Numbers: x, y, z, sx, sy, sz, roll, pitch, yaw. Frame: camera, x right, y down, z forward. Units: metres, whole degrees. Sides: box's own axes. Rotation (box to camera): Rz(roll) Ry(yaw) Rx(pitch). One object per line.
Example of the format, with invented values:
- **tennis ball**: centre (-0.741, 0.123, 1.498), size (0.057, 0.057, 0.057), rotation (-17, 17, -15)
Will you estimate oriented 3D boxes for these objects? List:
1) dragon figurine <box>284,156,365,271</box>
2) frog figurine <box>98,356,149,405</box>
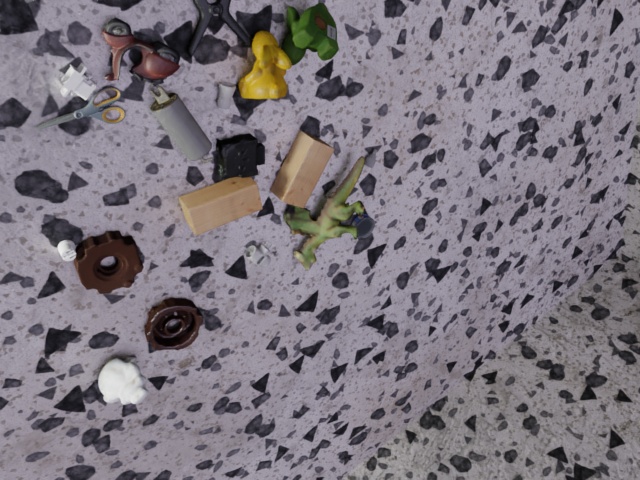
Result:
- **dragon figurine**: centre (0.005, -0.084, 1.674), size (0.243, 0.124, 0.402), rotation (-4, 118, -24)
- **frog figurine**: centre (-0.585, 0.431, 1.529), size (0.138, 0.162, 0.120), rotation (-45, 132, -3)
